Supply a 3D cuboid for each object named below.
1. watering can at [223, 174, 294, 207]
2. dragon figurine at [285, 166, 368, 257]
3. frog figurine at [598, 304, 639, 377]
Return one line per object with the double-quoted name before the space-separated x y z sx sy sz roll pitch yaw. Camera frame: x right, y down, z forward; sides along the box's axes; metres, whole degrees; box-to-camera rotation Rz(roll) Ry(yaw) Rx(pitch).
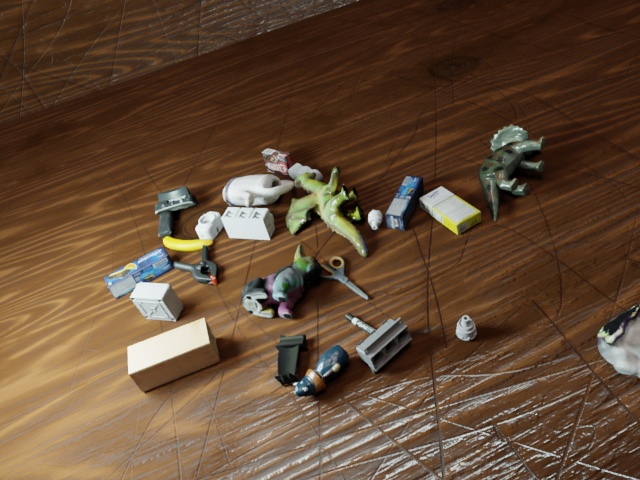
"watering can" -0.227 -0.159 1.719 0.224 0.103 0.352 -1 14 24
"dragon figurine" 0.005 -0.083 1.647 0.241 0.120 0.420 -24 51 17
"frog figurine" 0.679 0.238 1.087 0.139 0.120 0.160 -35 80 -34
